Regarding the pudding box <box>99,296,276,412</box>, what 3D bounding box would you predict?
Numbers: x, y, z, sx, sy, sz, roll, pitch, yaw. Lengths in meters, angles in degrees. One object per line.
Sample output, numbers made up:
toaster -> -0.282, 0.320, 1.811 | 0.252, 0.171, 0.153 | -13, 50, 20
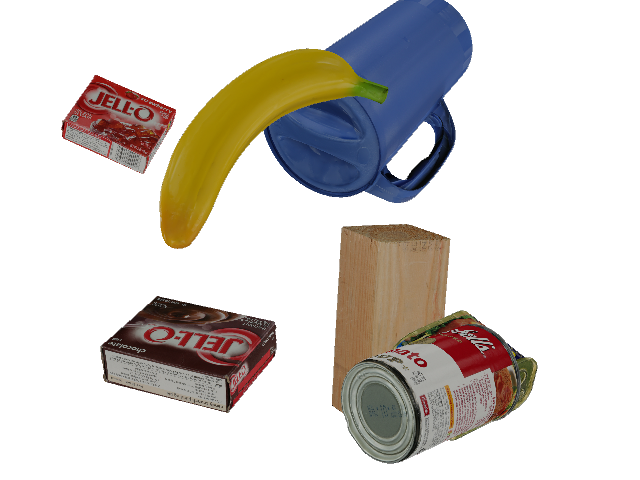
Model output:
pudding box -> -0.103, 0.088, 0.847 | 0.114, 0.039, 0.090 | 9, 25, 20

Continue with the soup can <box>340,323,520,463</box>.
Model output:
soup can -> 0.071, 0.098, 0.690 | 0.102, 0.068, 0.069 | -13, 8, -41

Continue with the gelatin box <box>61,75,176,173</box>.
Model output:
gelatin box -> -0.196, -0.114, 1.037 | 0.089, 0.073, 0.030 | 24, -41, -2

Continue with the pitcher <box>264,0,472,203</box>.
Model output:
pitcher -> 0.066, -0.150, 1.086 | 0.145, 0.149, 0.242 | 8, 37, 34

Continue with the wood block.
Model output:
wood block -> 0.075, 0.092, 1.168 | 0.090, 0.206, 0.091 | -3, 13, -27

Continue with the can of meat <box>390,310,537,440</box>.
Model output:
can of meat -> 0.119, 0.112, 0.917 | 0.101, 0.057, 0.084 | -19, 41, -31

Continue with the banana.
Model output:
banana -> -0.041, -0.072, 0.677 | 0.197, 0.070, 0.037 | -39, -21, -28
